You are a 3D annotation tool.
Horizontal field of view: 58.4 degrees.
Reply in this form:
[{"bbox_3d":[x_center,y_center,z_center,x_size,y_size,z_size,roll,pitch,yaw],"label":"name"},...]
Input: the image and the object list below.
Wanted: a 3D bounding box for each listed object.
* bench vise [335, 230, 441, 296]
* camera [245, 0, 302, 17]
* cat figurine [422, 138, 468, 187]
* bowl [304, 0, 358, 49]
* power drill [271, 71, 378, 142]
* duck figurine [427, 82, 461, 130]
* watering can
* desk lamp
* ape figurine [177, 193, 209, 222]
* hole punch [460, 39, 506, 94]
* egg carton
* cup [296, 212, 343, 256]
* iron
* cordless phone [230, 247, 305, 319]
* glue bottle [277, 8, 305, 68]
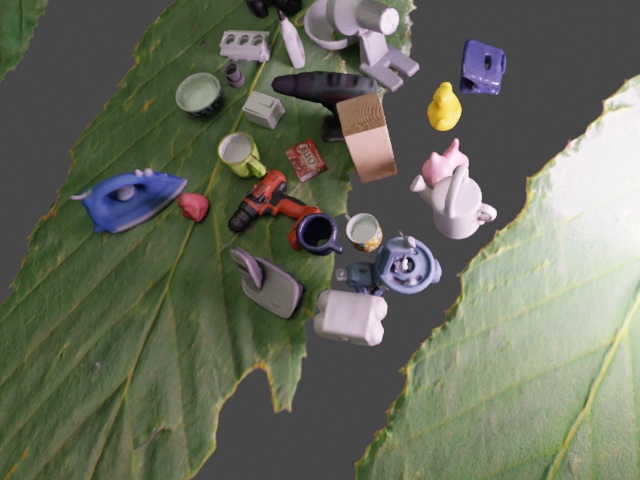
[{"bbox_3d":[0.133,0.059,1.133,0.207,0.220,0.121,-26,65,3],"label":"bench vise"},{"bbox_3d":[-0.125,-0.675,1.555,0.143,0.101,0.136,-38,65,-3],"label":"camera"},{"bbox_3d":[0.266,-0.164,1.245,0.067,0.118,0.128,33,80,23],"label":"cat figurine"},{"bbox_3d":[0.047,-0.552,1.478,0.167,0.075,0.167,-5,68,12],"label":"bowl"},{"bbox_3d":[0.024,-0.311,1.314,0.229,0.209,0.075,-2,68,14],"label":"power drill"},{"bbox_3d":[0.284,-0.313,1.317,0.077,0.086,0.104,7,71,17],"label":"duck figurine"},{"bbox_3d":[0.270,-0.083,1.169,0.172,0.194,0.101,0,69,14],"label":"watering can"},{"bbox_3d":[0.125,-0.493,1.358,0.202,0.214,0.118,41,83,24],"label":"desk lamp"},{"bbox_3d":[-0.312,-0.085,1.373,0.076,0.092,0.077,-28,65,2],"label":"ape figurine"},{"bbox_3d":[0.377,-0.404,1.327,0.101,0.091,0.109,6,70,16],"label":"hole punch"},{"bbox_3d":[0.062,0.162,1.193,0.150,0.069,0.107,6,71,16],"label":"egg carton"},{"bbox_3d":[0.012,0.004,1.255,0.117,0.095,0.092,36,81,24],"label":"cup"},{"bbox_3d":[-0.467,-0.121,1.399,0.258,0.142,0.118,-25,65,3],"label":"iron"},{"bbox_3d":[-0.117,0.084,1.206,0.147,0.185,0.094,26,77,22],"label":"cordless phone"},{"bbox_3d":[-0.077,-0.514,1.439,0.037,0.173,0.078,-13,66,9],"label":"glue bottle"}]
